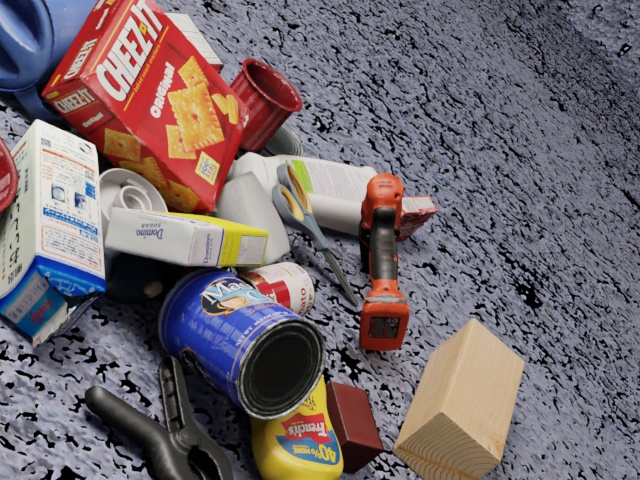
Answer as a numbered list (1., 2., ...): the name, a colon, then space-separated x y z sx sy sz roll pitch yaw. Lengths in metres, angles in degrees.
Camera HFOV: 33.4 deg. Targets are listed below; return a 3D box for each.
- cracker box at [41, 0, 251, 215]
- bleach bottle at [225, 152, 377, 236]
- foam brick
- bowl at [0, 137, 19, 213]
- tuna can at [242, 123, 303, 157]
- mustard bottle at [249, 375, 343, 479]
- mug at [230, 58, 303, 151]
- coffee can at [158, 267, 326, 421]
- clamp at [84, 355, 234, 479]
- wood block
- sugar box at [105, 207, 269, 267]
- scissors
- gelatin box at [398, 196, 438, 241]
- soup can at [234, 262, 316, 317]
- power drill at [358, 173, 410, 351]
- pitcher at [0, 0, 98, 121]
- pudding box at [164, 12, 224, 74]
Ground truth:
1. cracker box: -0.179 -0.149 1.172 0.213 0.072 0.164 48 43 -33
2. bleach bottle: -0.025 -0.071 1.387 0.250 0.068 0.102 13 42 -38
3. foam brick: 0.024 0.199 1.130 0.051 0.053 0.078 19 38 -35
4. bowl: -0.365 -0.065 0.986 0.162 0.055 0.162 30 34 -23
5. tuna can: -0.066 -0.129 1.432 0.086 0.034 0.086 30 34 -23
6. mustard bottle: -0.025 0.200 1.065 0.096 0.058 0.191 20 39 -35
7. mug: -0.083 -0.173 1.343 0.093 0.082 0.117 30 28 -25
8. coffee can: -0.077 0.097 1.027 0.102 0.103 0.141 11 12 -43
9. clamp: -0.129 0.182 0.985 0.171 0.039 0.120 50 37 3
10. wood block: 0.169 0.196 1.266 0.091 0.090 0.205 41 32 -5
11. sugar box: -0.128 -0.002 1.065 0.093 0.048 0.176 12 0 19
12. scissors: -0.009 0.002 1.294 0.202 0.016 0.096 65 21 -4
13. gelatin box: 0.113 -0.027 1.483 0.089 0.073 0.030 -6 58 -53
14. soup can: -0.060 0.064 1.177 0.068 0.069 0.102 54 32 15
15. power drill: 0.074 0.038 1.315 0.057 0.184 0.187 0 57 -1
16. pitcher: -0.291 -0.243 1.234 0.145 0.149 0.242 33 26 11
17. pudding box: -0.188 -0.247 1.372 0.089 0.039 0.113 -6 51 -41
